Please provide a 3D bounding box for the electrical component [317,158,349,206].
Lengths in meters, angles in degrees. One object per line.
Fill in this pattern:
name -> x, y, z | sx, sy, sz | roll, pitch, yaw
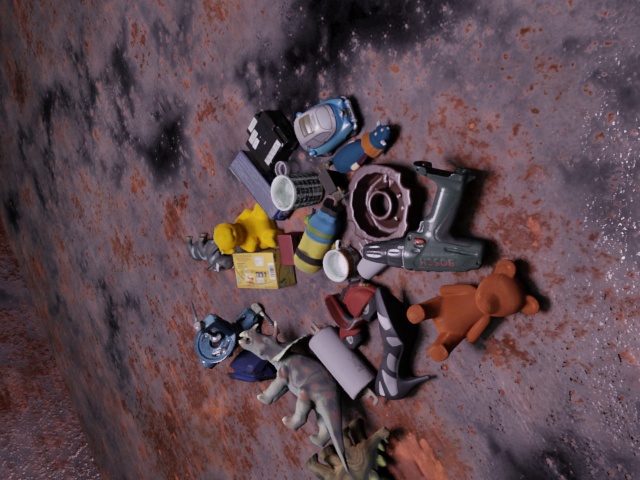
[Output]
electrical component -> 0.035, -0.127, 1.174 | 0.045, 0.078, 0.102 | -34, 69, 30

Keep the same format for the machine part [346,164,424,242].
machine part -> 0.132, -0.074, 1.106 | 0.180, 0.056, 0.179 | 12, 107, 43

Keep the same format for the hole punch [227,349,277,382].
hole punch -> -0.177, 0.336, 1.468 | 0.142, 0.115, 0.092 | 1, 92, 44

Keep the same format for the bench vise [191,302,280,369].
bench vise -> -0.252, 0.240, 1.420 | 0.224, 0.240, 0.129 | -35, 60, -1

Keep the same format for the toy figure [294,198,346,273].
toy figure -> -0.005, -0.006, 1.232 | 0.082, 0.089, 0.180 | 49, 132, 35

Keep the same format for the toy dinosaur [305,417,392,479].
toy dinosaur -> 0.058, 0.589, 1.299 | 0.199, 0.105, 0.471 | 50, 128, 24

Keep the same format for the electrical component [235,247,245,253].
electrical component -> -0.224, 0.018, 1.497 | 0.063, 0.021, 0.094 | 3, 103, 44

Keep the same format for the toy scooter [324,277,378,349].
toy scooter -> 0.070, 0.148, 1.208 | 0.135, 0.075, 0.183 | 48, 133, 26

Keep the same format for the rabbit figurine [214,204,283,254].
rabbit figurine -> -0.203, -0.022, 1.364 | 0.162, 0.173, 0.121 | -11, 96, 41

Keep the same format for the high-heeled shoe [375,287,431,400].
high-heeled shoe -> 0.137, 0.224, 1.143 | 0.145, 0.086, 0.248 | -24, 92, 38

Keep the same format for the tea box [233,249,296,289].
tea box -> -0.147, 0.074, 1.404 | 0.170, 0.068, 0.098 | 0, 99, 45

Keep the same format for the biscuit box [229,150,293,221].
biscuit box -> -0.143, -0.137, 1.349 | 0.063, 0.059, 0.203 | -50, 64, 25

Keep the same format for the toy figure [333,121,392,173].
toy figure -> 0.093, -0.191, 1.116 | 0.154, 0.058, 0.064 | -26, 88, 39

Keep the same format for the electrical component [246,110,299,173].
electrical component -> -0.121, -0.249, 1.310 | 0.134, 0.058, 0.115 | 56, 130, 19

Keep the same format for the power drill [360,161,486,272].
power drill -> 0.194, -0.038, 0.990 | 0.232, 0.086, 0.207 | 11, 103, 18

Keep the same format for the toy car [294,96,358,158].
toy car -> 0.000, -0.242, 1.163 | 0.162, 0.103, 0.109 | -21, 86, 47

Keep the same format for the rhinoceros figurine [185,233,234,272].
rhinoceros figurine -> -0.319, 0.038, 1.559 | 0.191, 0.073, 0.112 | 13, 107, 42

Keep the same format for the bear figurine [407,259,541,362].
bear figurine -> 0.277, 0.125, 0.965 | 0.196, 0.132, 0.120 | -35, 81, 49

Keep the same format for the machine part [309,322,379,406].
machine part -> 0.054, 0.283, 1.251 | 0.243, 0.079, 0.079 | 47, 128, 27

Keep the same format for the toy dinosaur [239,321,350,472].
toy dinosaur -> -0.028, 0.347, 1.281 | 0.405, 0.131, 0.192 | 30, 85, 32
